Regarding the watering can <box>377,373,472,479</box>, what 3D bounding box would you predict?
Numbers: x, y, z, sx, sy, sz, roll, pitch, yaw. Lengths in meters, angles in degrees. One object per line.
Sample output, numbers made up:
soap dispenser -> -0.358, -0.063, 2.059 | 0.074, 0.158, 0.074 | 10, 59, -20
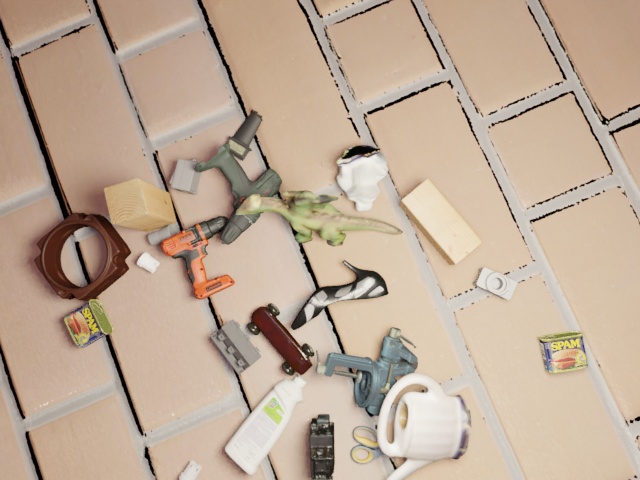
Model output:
watering can -> 0.239, 0.484, 1.231 | 0.224, 0.105, 0.345 | 7, 98, -9

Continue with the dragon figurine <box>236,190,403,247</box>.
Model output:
dragon figurine -> 0.004, -0.063, 1.258 | 0.410, 0.241, 0.123 | 3, 81, 6

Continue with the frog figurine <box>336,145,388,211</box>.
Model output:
frog figurine -> 0.114, -0.162, 1.344 | 0.138, 0.125, 0.156 | -23, 119, -8
